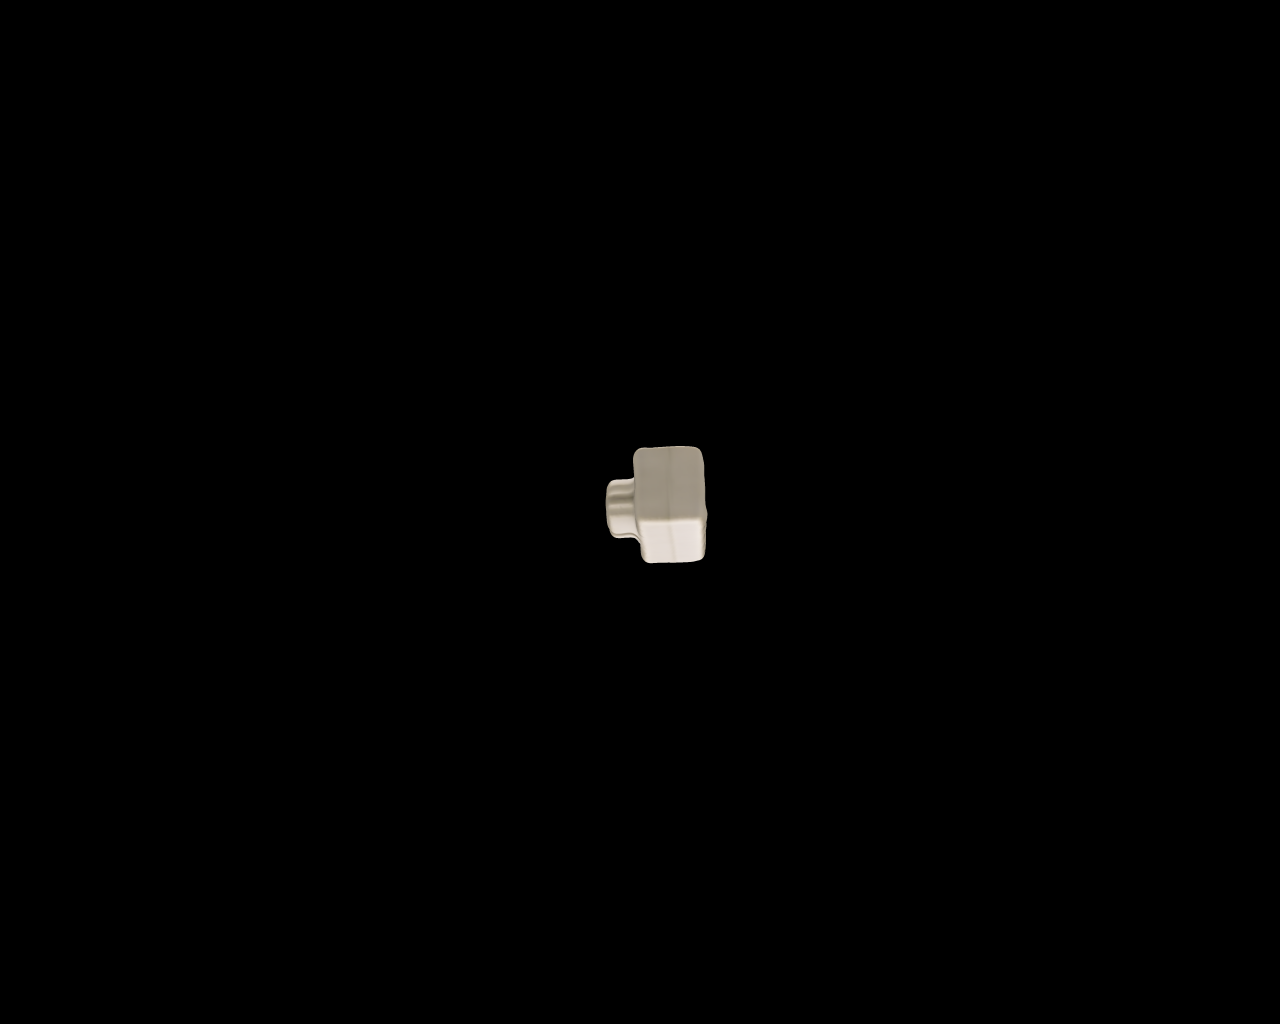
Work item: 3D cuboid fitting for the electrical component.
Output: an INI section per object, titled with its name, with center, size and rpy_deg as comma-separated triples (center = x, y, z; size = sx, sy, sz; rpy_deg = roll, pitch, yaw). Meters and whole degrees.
[electrical component]
center = 0.001, -0.003, 0.650
size = 0.076, 0.047, 0.083
rpy_deg = -1, -19, 3
